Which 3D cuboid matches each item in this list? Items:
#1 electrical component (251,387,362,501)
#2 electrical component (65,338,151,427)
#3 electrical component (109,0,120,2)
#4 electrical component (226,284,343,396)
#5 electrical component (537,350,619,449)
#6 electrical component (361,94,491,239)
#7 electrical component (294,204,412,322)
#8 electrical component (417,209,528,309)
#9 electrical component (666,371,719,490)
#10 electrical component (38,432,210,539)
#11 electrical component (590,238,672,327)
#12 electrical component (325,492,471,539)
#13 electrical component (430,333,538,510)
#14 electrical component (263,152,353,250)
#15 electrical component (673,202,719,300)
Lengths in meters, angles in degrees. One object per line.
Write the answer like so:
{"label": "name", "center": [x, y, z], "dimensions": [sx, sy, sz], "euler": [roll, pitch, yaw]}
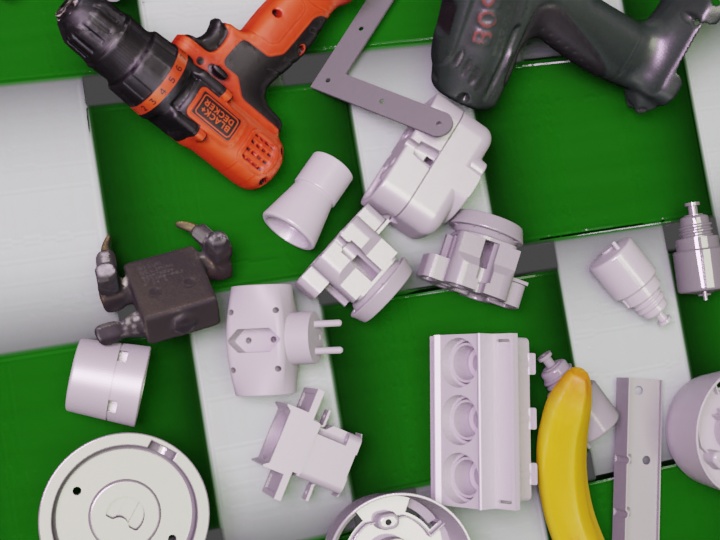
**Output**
{"label": "electrical component", "center": [-0.036, 0.127, 0.763], "dimensions": [0.064, 0.042, 0.081], "euler": [25, 80, -15]}
{"label": "electrical component", "center": [-0.170, 0.075, 0.728], "dimensions": [0.047, 0.055, 0.055], "euler": [12, 82, -9]}
{"label": "electrical component", "center": [-0.181, -0.229, 0.747], "dimensions": [0.058, 0.078, 0.057], "euler": [18, 59, -11]}
{"label": "electrical component", "center": [-0.051, 0.048, 0.755], "dimensions": [0.079, 0.043, 0.077], "euler": [-3, 87, 14]}
{"label": "electrical component", "center": [0.162, 0.096, 0.816], "dimensions": [0.040, 0.040, 0.078], "euler": [-37, 94, -15]}
{"label": "electrical component", "center": [0.052, -0.073, 0.798], "dimensions": [0.059, 0.054, 0.095], "euler": [34, 78, -9]}
{"label": "electrical component", "center": [0.000, 0.000, 0.776], "dimensions": [0.057, 0.058, 0.078], "euler": [42, 77, -4]}
{"label": "electrical component", "center": [0.088, -0.010, 0.799], "dimensions": [0.078, 0.058, 0.057], "euler": [19, 83, -12]}
{"label": "electrical component", "center": [0.289, 0.124, 0.833], "dimensions": [0.099, 0.064, 0.099], "euler": [2, 83, -14]}
{"label": "electrical component", "center": [-0.158, 0.161, 0.718], "dimensions": [0.108, 0.060, 0.108], "euler": [1, 84, -14]}
{"label": "electrical component", "center": [0.214, 0.011, 0.837], "dimensions": [0.040, 0.040, 0.078], "euler": [-41, 95, -14]}
{"label": "electrical component", "center": [0.024, 0.205, 0.758], "dimensions": [0.099, 0.064, 0.099], "euler": [1, 84, -14]}
{"label": "electrical component", "center": [0.091, 0.108, 0.781], "dimensions": [0.063, 0.079, 0.121], "euler": [5, 82, -43]}
{"label": "electrical component", "center": [-0.035, -0.053, 0.781], "dimensions": [0.044, 0.044, 0.065], "euler": [36, 73, -8]}
{"label": "electrical component", "center": [0.269, -0.015, 0.853], "dimensions": [0.040, 0.040, 0.078], "euler": [-6, 86, -15]}
